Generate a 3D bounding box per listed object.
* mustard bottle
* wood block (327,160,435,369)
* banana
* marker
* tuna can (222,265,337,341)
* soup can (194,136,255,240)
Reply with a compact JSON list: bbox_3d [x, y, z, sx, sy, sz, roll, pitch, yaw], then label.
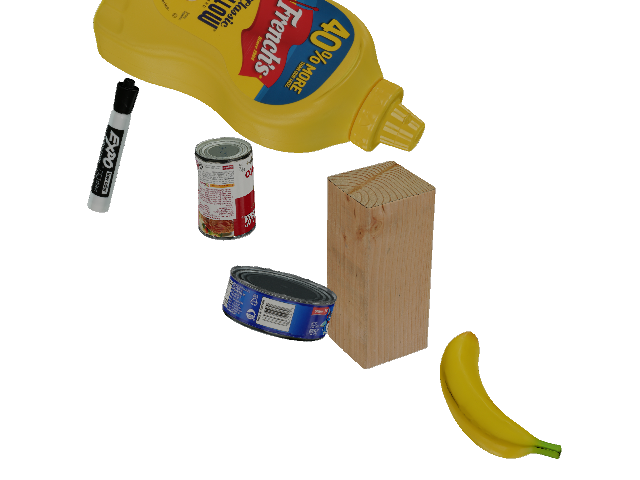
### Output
[{"bbox_3d":[-0.027,-0.104,0.611,0.192,0.096,0.058,30,-26,10],"label":"mustard bottle"},{"bbox_3d":[0.065,0.028,1.206,0.090,0.206,0.090,-16,32,-25],"label":"wood block"},{"bbox_3d":[0.147,0.144,0.987,0.069,0.037,0.198,7,26,-21],"label":"banana"},{"bbox_3d":[-0.177,-0.081,0.911,0.020,0.121,0.020,16,23,-7],"label":"marker"},{"bbox_3d":[-0.032,0.049,0.830,0.086,0.034,0.086,15,9,-3],"label":"tuna can"},{"bbox_3d":[-0.111,-0.061,1.238,0.068,0.102,0.068,0,29,0],"label":"soup can"}]
